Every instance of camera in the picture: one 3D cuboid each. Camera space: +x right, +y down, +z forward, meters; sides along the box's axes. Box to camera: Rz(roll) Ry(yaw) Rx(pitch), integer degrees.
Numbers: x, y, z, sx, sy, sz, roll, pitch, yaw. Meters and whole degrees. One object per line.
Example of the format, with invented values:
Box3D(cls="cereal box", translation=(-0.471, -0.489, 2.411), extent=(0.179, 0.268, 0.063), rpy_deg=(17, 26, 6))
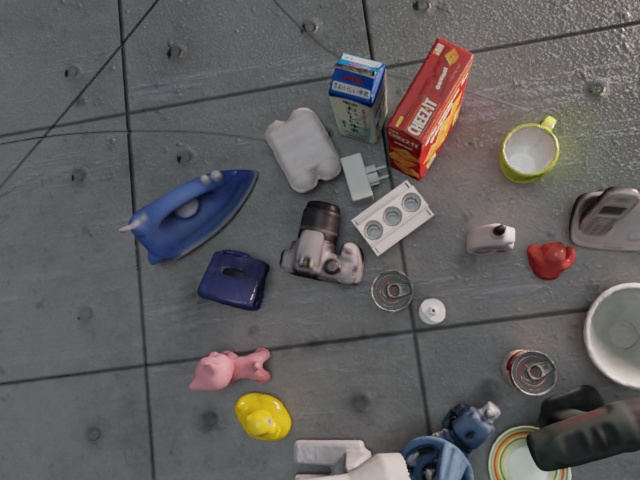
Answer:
Box3D(cls="camera", translation=(0.009, 0.004, 1.007), extent=(0.143, 0.101, 0.137), rpy_deg=(10, 83, 9))

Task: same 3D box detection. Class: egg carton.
Box3D(cls="egg carton", translation=(-0.029, -0.166, 1.055), extent=(0.107, 0.069, 0.150), rpy_deg=(-30, 79, 2))

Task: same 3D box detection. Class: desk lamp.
Box3D(cls="desk lamp", translation=(0.042, 0.384, 0.885), extent=(0.203, 0.213, 0.118), rpy_deg=(-2, 81, 7))

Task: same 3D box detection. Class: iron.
Box3D(cls="iron", translation=(-0.235, -0.068, 1.030), extent=(0.258, 0.141, 0.118), rpy_deg=(-35, 78, 1))

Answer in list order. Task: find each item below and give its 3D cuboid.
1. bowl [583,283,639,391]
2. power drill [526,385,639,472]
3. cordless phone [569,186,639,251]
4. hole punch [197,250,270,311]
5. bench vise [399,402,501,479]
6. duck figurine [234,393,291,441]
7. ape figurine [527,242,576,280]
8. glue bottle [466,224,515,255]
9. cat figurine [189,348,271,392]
Box3D(cls="bowl", translation=(0.505, 0.156, 0.931), extent=(0.167, 0.075, 0.167), rpy_deg=(-1, 81, 7))
Box3D(cls="power drill", translation=(0.414, 0.272, 0.856), extent=(0.229, 0.208, 0.075), rpy_deg=(-23, 79, 4))
Box3D(cls="cordless phone", translation=(0.488, -0.041, 0.908), extent=(0.147, 0.185, 0.094), rpy_deg=(2, 81, 8))
Box3D(cls="hole punch", translation=(-0.154, 0.069, 1.023), extent=(0.108, 0.091, 0.101), rpy_deg=(11, 83, 9))
Box3D(cls="bench vise", translation=(0.188, 0.328, 0.872), extent=(0.121, 0.220, 0.207), rpy_deg=(25, 85, 11))
Box3D(cls="duck figurine", translation=(-0.105, 0.308, 0.982), extent=(0.104, 0.086, 0.077), rpy_deg=(29, 86, 11))
Box3D(cls="ape figurine", translation=(0.388, 0.027, 0.958), extent=(0.077, 0.092, 0.076), rpy_deg=(24, 85, 11))
Box3D(cls="glue bottle", translation=(0.284, -0.005, 0.935), extent=(0.078, 0.173, 0.037), rpy_deg=(1, 81, 8))
Box3D(cls="cat figurine", translation=(-0.157, 0.224, 0.986), extent=(0.127, 0.118, 0.067), rpy_deg=(-8, 80, 6))
